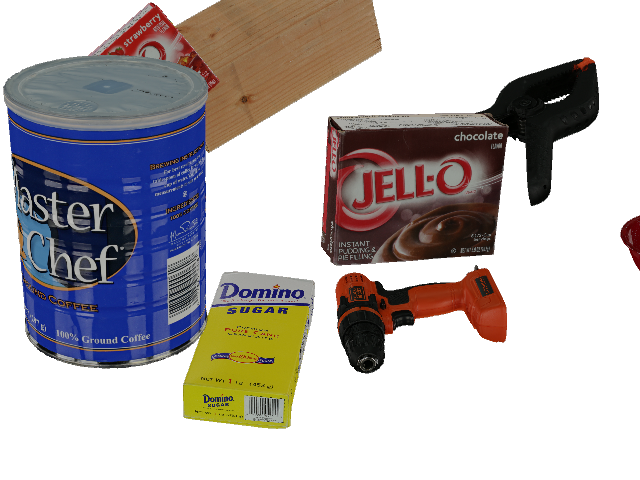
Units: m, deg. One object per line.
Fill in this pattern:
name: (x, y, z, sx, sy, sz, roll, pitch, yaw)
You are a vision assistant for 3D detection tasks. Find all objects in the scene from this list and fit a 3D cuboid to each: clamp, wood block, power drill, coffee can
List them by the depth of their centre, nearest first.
coffee can: (-0.112, -0.018, 0.574, 0.103, 0.140, 0.103, 2, 26, -1)
clamp: (0.187, -0.101, 0.941, 0.209, 0.036, 0.165, -31, 39, -25)
wood block: (-0.053, -0.189, 1.044, 0.206, 0.091, 0.090, -32, 50, -13)
power drill: (0.112, 0.086, 1.208, 0.187, 0.057, 0.184, -3, 27, -2)

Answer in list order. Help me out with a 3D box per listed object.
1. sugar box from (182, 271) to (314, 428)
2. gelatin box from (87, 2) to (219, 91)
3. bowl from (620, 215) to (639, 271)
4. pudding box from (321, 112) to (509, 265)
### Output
sugar box: (-0.061, 0.094, 0.968, 0.093, 0.048, 0.176, 6, 34, 3)
gelatin box: (-0.131, -0.116, 0.776, 0.089, 0.073, 0.030, -41, 25, 0)
bowl: (0.404, 0.020, 1.147, 0.162, 0.055, 0.162, -2, 24, 1)
pudding box: (0.059, -0.035, 0.684, 0.113, 0.090, 0.039, -5, 26, -16)
